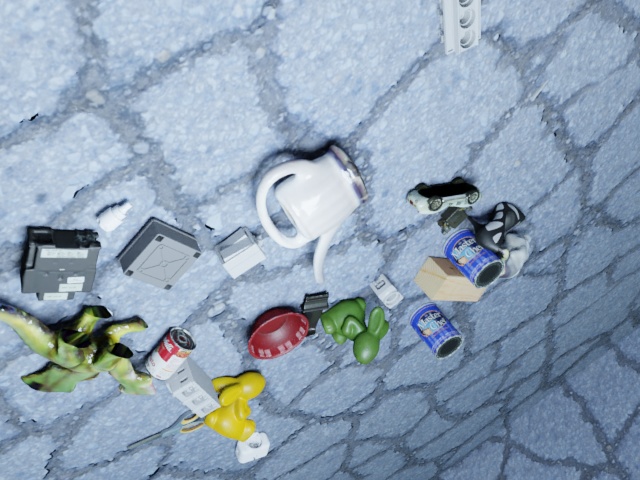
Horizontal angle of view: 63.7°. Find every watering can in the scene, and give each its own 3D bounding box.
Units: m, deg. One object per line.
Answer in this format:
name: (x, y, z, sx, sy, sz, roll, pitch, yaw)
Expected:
watering can: (0.003, -0.054, 1.072, 0.225, 0.106, 0.341, -36, 137, -3)

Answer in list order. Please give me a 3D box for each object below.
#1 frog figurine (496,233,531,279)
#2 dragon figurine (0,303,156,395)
frog figurine: (0.562, 0.046, 1.534, 0.160, 0.124, 0.135, -15, 167, -34)
dragon figurine: (-0.496, 0.236, 1.008, 0.406, 0.125, 0.239, 26, 119, -35)
